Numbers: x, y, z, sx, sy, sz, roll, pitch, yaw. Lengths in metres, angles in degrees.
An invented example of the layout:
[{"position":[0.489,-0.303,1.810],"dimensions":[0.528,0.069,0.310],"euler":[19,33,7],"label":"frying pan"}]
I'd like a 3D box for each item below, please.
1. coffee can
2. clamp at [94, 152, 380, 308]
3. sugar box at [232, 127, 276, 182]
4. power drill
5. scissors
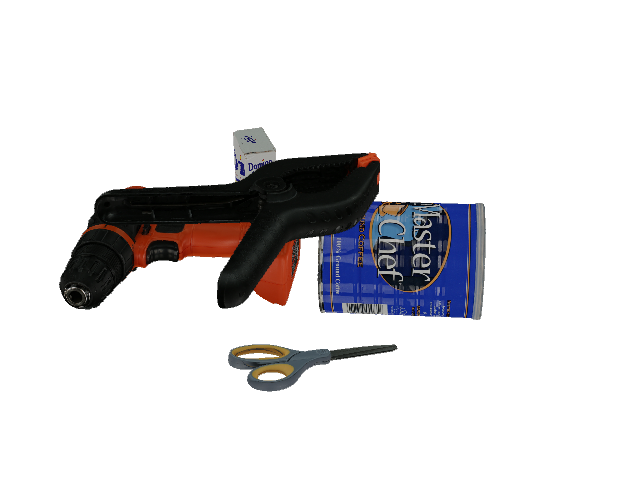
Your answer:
[{"position":[0.072,0.016,0.943],"dimensions":[0.140,0.103,0.102],"euler":[2,0,6],"label":"coffee can"},{"position":[-0.045,-0.026,0.765],"dimensions":[0.165,0.036,0.209],"euler":[26,37,37],"label":"clamp"},{"position":[-0.080,-0.042,1.325],"dimensions":[0.048,0.176,0.093],"euler":[-9,24,-11],"label":"sugar box"},{"position":[-0.116,0.011,0.924],"dimensions":[0.187,0.057,0.184],"euler":[7,29,5],"label":"power drill"},{"position":[-0.004,0.142,1.214],"dimensions":[0.201,0.016,0.096],"euler":[1,24,-7],"label":"scissors"}]
